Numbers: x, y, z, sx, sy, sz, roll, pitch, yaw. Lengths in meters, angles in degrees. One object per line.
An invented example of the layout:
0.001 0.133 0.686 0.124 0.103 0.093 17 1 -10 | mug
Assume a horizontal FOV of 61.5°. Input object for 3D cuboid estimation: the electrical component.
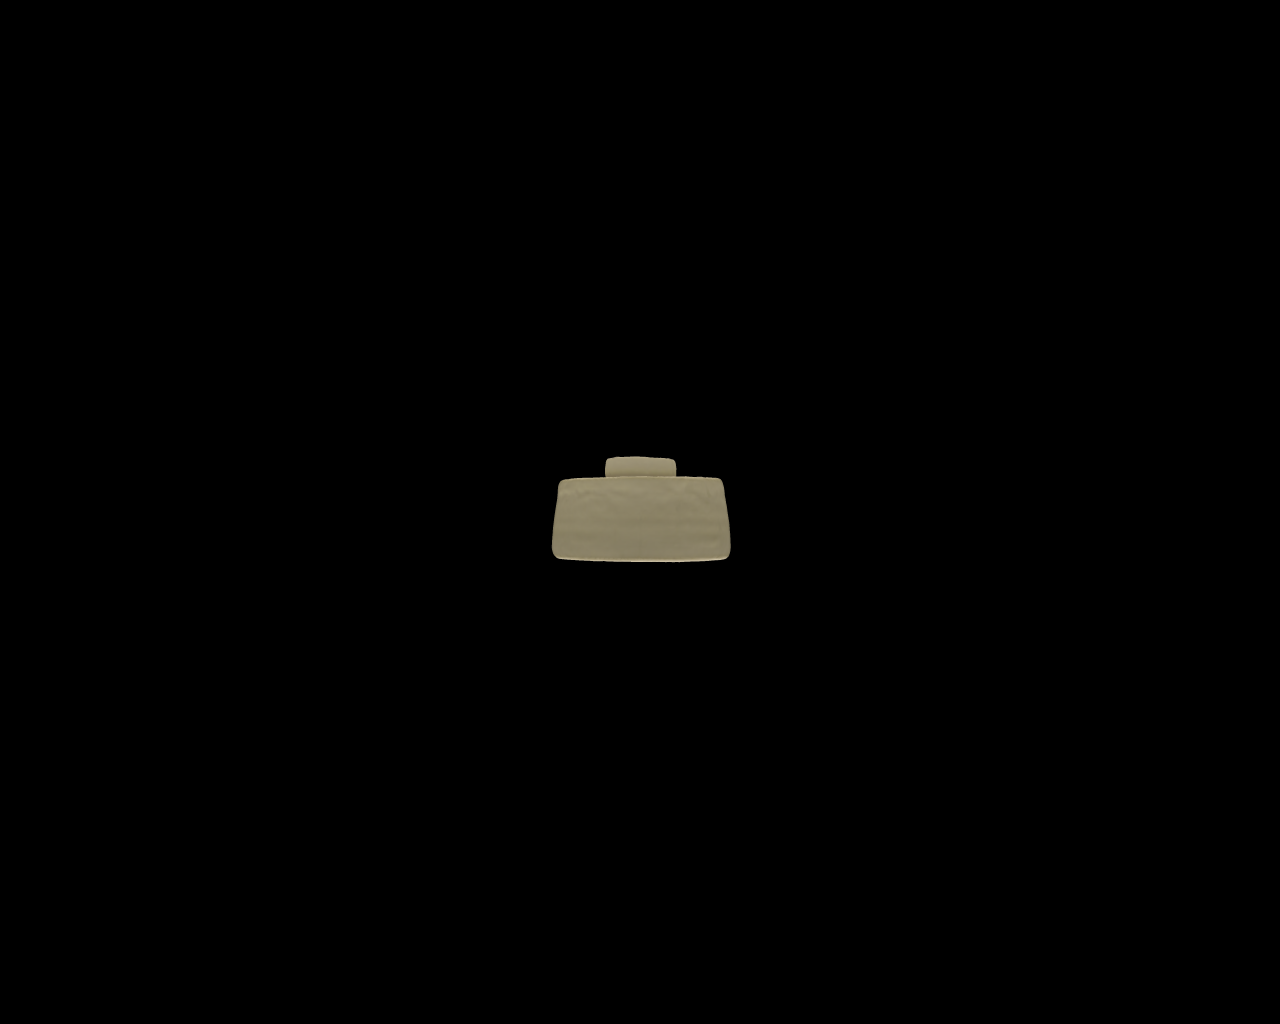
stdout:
0.001 -0.003 0.650 0.108 0.060 0.108 0 0 0 | electrical component
